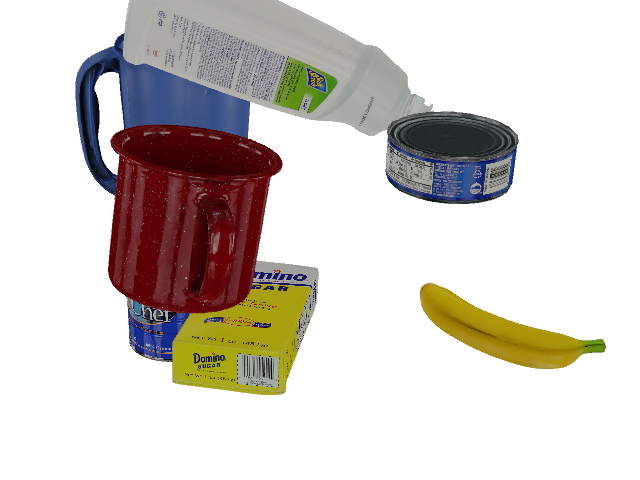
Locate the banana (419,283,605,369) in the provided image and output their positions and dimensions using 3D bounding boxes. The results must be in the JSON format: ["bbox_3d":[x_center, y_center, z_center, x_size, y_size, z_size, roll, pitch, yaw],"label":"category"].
[{"bbox_3d":[0.158,0.082,0.987,0.198,0.037,0.069,20,15,37],"label":"banana"}]

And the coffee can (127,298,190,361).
[{"bbox_3d":[-0.164,0.048,1.180,0.103,0.140,0.103,2,27,-1],"label":"coffee can"}]

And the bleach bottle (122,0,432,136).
[{"bbox_3d":[-0.032,-0.143,0.866,0.251,0.068,0.103,24,-32,-1],"label":"bleach bottle"}]

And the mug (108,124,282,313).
[{"bbox_3d":[-0.068,-0.007,0.578,0.093,0.081,0.117,1,22,-24],"label":"mug"}]

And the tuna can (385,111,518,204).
[{"bbox_3d":[0.086,-0.055,0.705,0.086,0.034,0.086,2,26,-1],"label":"tuna can"}]

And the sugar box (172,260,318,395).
[{"bbox_3d":[-0.060,0.069,0.919,0.093,0.048,0.176,6,24,6],"label":"sugar box"}]

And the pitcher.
[{"bbox_3d":[-0.144,-0.086,1.063,0.149,0.243,0.144,13,28,20],"label":"pitcher"}]
